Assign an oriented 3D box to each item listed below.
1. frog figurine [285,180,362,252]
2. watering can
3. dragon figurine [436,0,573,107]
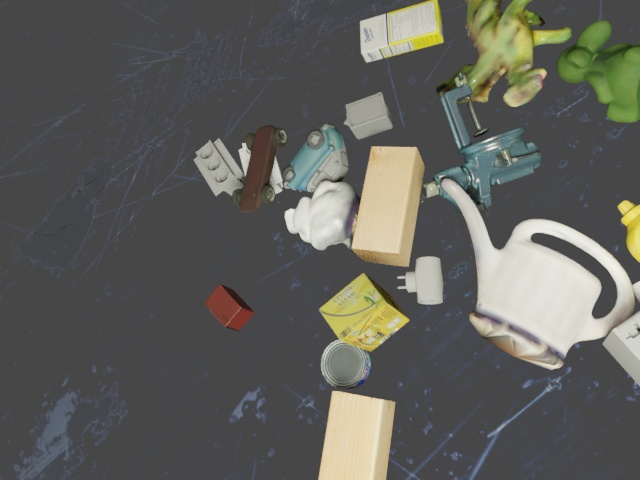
[{"bbox_3d":[0.003,-0.051,1.007,0.160,0.123,0.137,10,94,14],"label":"frog figurine"},{"bbox_3d":[0.311,0.058,0.823,0.349,0.103,0.226,29,82,13],"label":"watering can"},{"bbox_3d":[0.316,-0.377,1.009,0.241,0.121,0.418,-47,37,11],"label":"dragon figurine"}]
